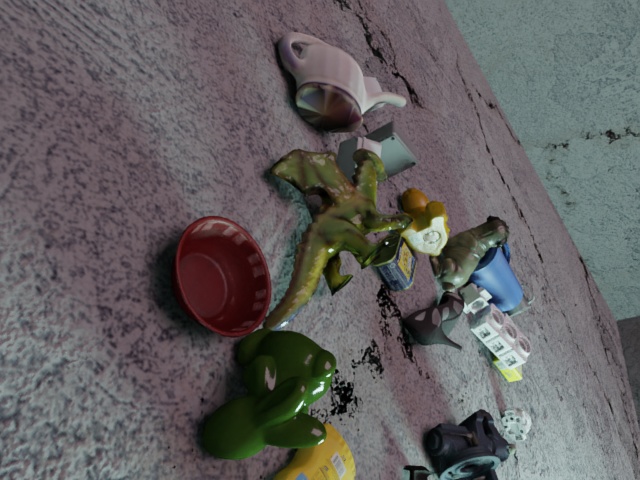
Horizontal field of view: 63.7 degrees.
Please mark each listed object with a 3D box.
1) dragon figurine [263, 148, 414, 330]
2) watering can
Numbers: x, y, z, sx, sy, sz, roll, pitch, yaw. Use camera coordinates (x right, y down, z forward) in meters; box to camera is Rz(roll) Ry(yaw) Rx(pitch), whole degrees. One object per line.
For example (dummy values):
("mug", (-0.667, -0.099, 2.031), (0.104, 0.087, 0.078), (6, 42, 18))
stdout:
("dragon figurine", (0.003, -0.045, 0.886), (0.416, 0.120, 0.244), (-32, 79, -37))
("watering can", (0.060, -0.322, 1.114), (0.345, 0.102, 0.230), (23, 50, -25))
